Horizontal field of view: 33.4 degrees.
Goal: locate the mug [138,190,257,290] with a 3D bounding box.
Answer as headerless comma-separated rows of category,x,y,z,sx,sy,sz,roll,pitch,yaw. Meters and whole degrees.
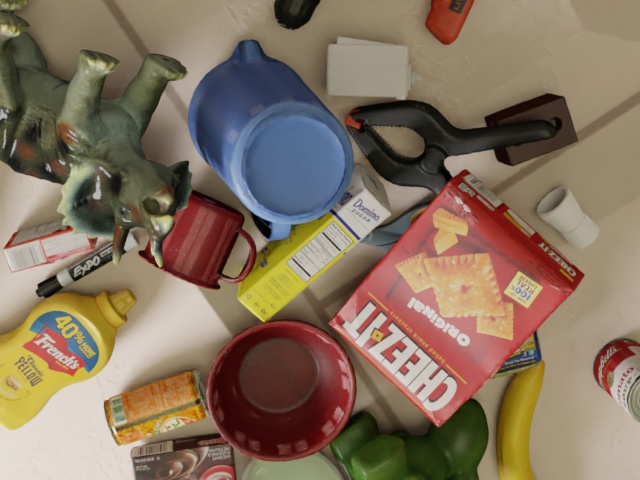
mug,-0.118,0.001,1.096,0.117,0.093,0.081,26,94,16

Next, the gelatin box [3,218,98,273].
gelatin box,-0.272,0.001,1.092,0.089,0.073,0.030,-16,105,-4

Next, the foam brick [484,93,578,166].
foam brick,0.222,-0.118,1.131,0.078,0.051,0.053,-22,104,-1

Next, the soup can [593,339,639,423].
soup can,0.353,0.158,1.183,0.068,0.102,0.068,-1,103,-6

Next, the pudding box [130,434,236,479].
pudding box,-0.149,0.267,1.184,0.113,0.039,0.090,-7,103,-5

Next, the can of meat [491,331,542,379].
can of meat,0.190,0.103,1.176,0.102,0.057,0.084,-14,106,-2

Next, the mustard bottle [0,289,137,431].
mustard bottle,-0.276,0.112,1.125,0.191,0.058,0.096,-34,104,2

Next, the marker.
marker,-0.247,0.027,1.128,0.121,0.020,0.020,-30,104,1

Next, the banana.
banana,0.233,0.231,1.223,0.069,0.037,0.198,-15,106,-22

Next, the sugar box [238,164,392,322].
sugar box,-0.007,0.001,1.097,0.048,0.093,0.176,43,103,-16

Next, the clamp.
clamp,0.129,-0.094,1.108,0.210,0.036,0.165,31,117,1

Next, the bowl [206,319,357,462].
bowl,-0.043,0.156,1.162,0.162,0.055,0.162,-1,103,-6

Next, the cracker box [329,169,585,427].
cracker box,0.136,0.061,1.095,0.164,0.072,0.214,43,116,9

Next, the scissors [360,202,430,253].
scissors,0.063,-0.020,1.154,0.201,0.016,0.096,25,97,-11

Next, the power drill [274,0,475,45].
power drill,0.064,-0.269,1.075,0.187,0.057,0.184,24,100,-11

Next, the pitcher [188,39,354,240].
pitcher,-0.046,-0.085,1.011,0.149,0.243,0.145,41,95,-20
